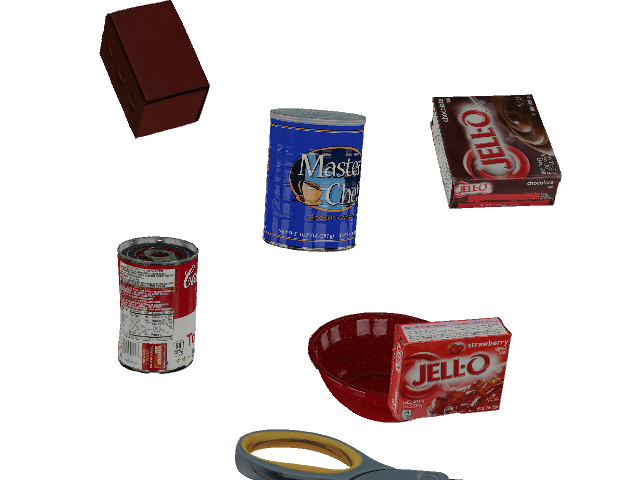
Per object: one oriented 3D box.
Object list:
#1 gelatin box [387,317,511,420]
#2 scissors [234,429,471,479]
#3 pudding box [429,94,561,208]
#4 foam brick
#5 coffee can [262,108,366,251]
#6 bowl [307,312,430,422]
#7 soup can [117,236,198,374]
[{"bbox_3d":[0.099,0.100,0.834,0.089,0.073,0.030,-3,29,-13],"label":"gelatin box"},{"bbox_3d":[0.044,0.136,0.543,0.202,0.016,0.096,10,26,18],"label":"scissors"},{"bbox_3d":[0.145,-0.077,0.902,0.090,0.039,0.113,-2,43,-5],"label":"pudding box"},{"bbox_3d":[-0.121,-0.124,0.770,0.051,0.078,0.053,-18,-17,-23],"label":"foam brick"},{"bbox_3d":[-0.008,-0.067,1.148,0.103,0.140,0.103,4,12,-1],"label":"coffee can"},{"bbox_3d":[0.067,0.132,1.058,0.162,0.055,0.162,3,25,-1],"label":"bowl"},{"bbox_3d":[-0.140,0.055,0.913,0.068,0.102,0.068,4,17,-1],"label":"soup can"}]
